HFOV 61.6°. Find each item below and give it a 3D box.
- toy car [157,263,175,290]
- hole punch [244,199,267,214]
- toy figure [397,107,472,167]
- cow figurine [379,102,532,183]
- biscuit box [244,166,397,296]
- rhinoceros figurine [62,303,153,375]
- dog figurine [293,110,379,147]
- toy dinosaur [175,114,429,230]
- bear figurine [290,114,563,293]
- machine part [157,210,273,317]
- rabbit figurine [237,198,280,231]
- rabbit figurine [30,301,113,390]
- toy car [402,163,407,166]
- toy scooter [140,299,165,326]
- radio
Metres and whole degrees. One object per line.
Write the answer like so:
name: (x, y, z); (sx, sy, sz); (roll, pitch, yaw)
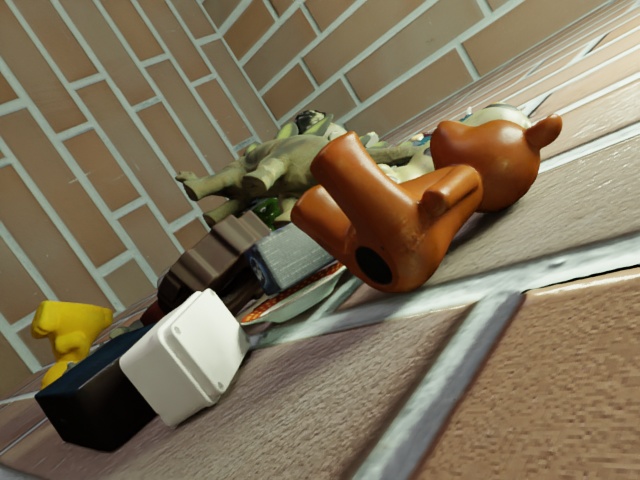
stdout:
toy car: (-0.251, 0.090, 1.013); (0.109, 0.103, 0.162); (-31, 10, 8)
hole punch: (-0.099, -0.036, 1.081); (0.142, 0.115, 0.092); (-31, 24, 27)
toy figure: (0.193, -0.147, 0.842); (0.154, 0.064, 0.058); (-27, 49, 15)
cow figurine: (0.129, -0.069, 0.559); (0.195, 0.085, 0.127); (-30, 2, 14)
biscuit box: (0.015, -0.010, 0.617); (0.203, 0.063, 0.059); (-29, -2, -21)
rhinoceros figurine: (-0.323, 0.176, 0.870); (0.190, 0.073, 0.112); (-38, 10, -33)
dog figurine: (0.010, -0.148, 1.009); (0.121, 0.172, 0.191); (7, 15, -31)
toy dinosaur: (-0.034, -0.103, 0.773); (0.472, 0.104, 0.198); (5, 44, 34)
bear figurine: (0.091, -0.052, 0.435); (0.196, 0.132, 0.120); (-43, -7, -23)
machine part: (-0.121, 0.048, 0.677); (0.179, 0.056, 0.179); (-44, -18, -18)
rabbit figurine: (-0.071, -0.048, 0.895); (0.170, 0.159, 0.121); (-62, -30, -8)
rabbit figurine: (-0.436, 0.202, 0.950); (0.162, 0.173, 0.122); (18, -28, -36)
toy car: (0.162, -0.107, 0.759); (0.202, 0.053, 0.089); (-28, 6, 40)
toy scooter: (-0.210, 0.106, 0.790); (0.135, 0.075, 0.184); (-43, 2, 39)
radio: (-0.233, 0.162, 0.613); (0.131, 0.073, 0.230); (-38, 11, -37)
